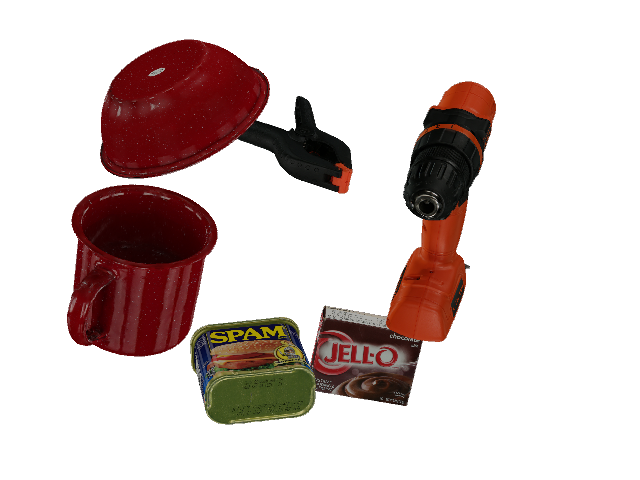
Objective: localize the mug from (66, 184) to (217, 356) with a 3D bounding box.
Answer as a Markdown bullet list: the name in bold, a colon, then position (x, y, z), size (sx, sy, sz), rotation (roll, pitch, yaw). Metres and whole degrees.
- **mug**: position (-0.125, 0.027, 0.694), size (0.093, 0.082, 0.117), rotation (23, 34, 13)

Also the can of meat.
- **can of meat**: position (-0.060, 0.116, 0.947), size (0.102, 0.057, 0.084), rotation (-5, 27, -12)

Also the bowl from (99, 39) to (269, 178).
- **bowl**: position (-0.127, -0.123, 0.911), size (0.162, 0.055, 0.162), rotation (-17, 36, 13)

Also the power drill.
- **power drill**: position (0.095, -0.014, 0.851), size (0.057, 0.188, 0.184), rotation (15, 35, 12)

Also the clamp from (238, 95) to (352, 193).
- **clamp**: position (-0.033, -0.103, 1.132), size (0.120, 0.039, 0.172), rotation (-15, 38, -23)

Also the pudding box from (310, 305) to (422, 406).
- **pudding box**: position (0.049, 0.125, 1.163), size (0.113, 0.090, 0.039), rotation (9, 24, -4)
